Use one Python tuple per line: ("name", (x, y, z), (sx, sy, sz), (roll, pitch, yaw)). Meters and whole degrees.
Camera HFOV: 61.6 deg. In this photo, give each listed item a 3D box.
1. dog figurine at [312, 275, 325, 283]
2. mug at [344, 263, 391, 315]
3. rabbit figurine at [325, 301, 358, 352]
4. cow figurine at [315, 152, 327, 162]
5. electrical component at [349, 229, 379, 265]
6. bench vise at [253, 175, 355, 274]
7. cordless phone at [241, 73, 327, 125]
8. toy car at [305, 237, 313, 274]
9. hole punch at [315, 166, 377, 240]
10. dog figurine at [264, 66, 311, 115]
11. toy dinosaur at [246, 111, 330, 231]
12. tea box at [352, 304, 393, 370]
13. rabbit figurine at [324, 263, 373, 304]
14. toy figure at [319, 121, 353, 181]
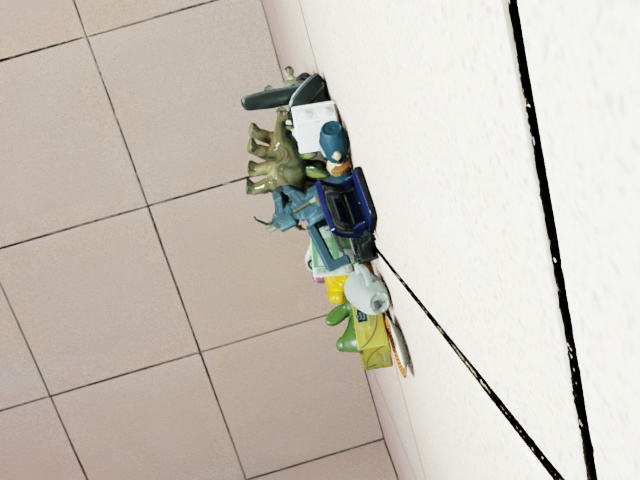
("dog figurine", (0.060, 0.018, 1.460), (0.108, 0.191, 0.219), (-102, 31, -64))
("mug", (0.104, 0.103, 1.122), (0.107, 0.081, 0.109), (-141, 39, -67))
("rabbit figurine", (0.100, 0.215, 1.458), (0.121, 0.159, 0.170), (29, -121, -78))
("cow figurine", (0.012, -0.181, 1.407), (0.167, 0.098, 0.068), (55, 174, -2))
("electrical component", (0.081, -0.018, 1.099), (0.075, 0.048, 0.119), (-109, 1, -65))
("bench vise", (-0.005, -0.026, 1.186), (0.240, 0.224, 0.129), (64, -177, 8))
("cordless phone", (-0.073, -0.288, 1.174), (0.146, 0.184, 0.088), (81, -179, -79))
("toy car", (-0.003, -0.004, 1.342), (0.073, 0.056, 0.201), (-60, -17, -50))
("hole punch", (0.051, -0.062, 1.007), (0.115, 0.092, 0.142), (65, -176, -73))
("dog figurine", (-0.039, -0.348, 1.374), (0.172, 0.121, 0.191), (34, -174, -36))
("toy dinosaur", (-0.079, -0.150, 1.289), (0.471, 0.199, 0.105), (103, 172, -62))
("tea box", (0.115, 0.193, 1.207), (0.098, 0.068, 0.170), (72, -170, -47))
("rabbit figurine", (0.085, 0.078, 1.329), (0.173, 0.122, 0.162), (-165, 67, -72))
("toy figure", (0.034, -0.170, 1.071), (0.154, 0.058, 0.064), (73, -142, -55))
